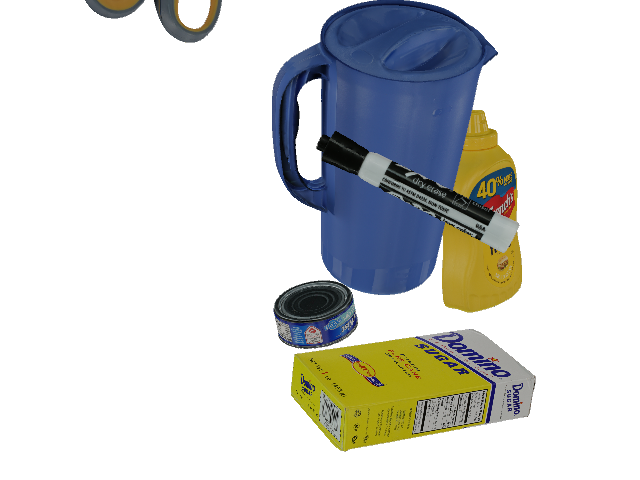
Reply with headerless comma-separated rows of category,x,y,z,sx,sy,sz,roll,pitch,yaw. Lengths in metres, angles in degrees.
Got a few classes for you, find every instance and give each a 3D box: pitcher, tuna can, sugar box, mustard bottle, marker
pitcher,0.049,-0.072,0.918,0.149,0.243,0.144,20,42,18
tuna can,-0.005,0.076,1.114,0.086,0.034,0.086,-9,26,4
sugar box,0.075,0.117,0.863,0.176,0.048,0.093,-8,26,-25
mustard bottle,0.156,-0.033,1.046,0.096,0.191,0.058,-21,23,-39
marker,0.053,-0.029,0.597,0.121,0.020,0.020,27,3,6

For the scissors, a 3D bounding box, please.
scissors,-0.116,-0.218,0.675,0.096,0.202,0.016,-10,-11,-23
